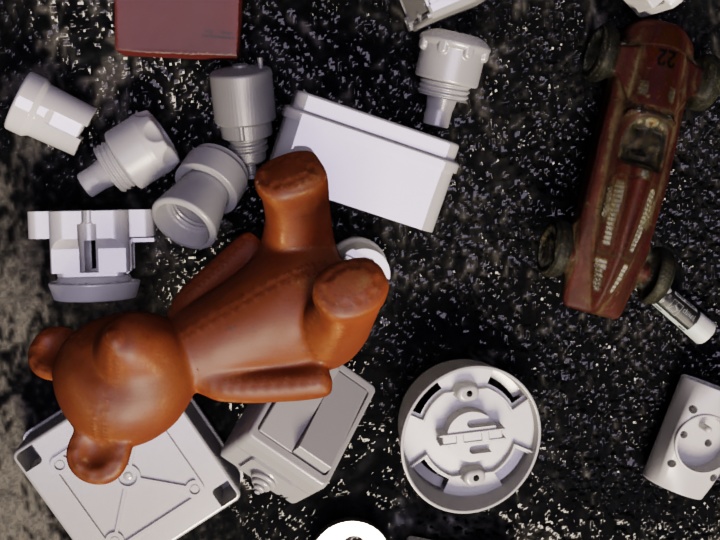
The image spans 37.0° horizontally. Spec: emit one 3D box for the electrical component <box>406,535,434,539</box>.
[{"bbox_3d":[0.069,0.227,0.723,0.100,0.099,0.048,12,108,-7],"label":"electrical component"}]

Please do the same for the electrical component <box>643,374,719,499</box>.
[{"bbox_3d":[0.249,0.122,0.755,0.079,0.044,0.077,19,94,-7],"label":"electrical component"}]

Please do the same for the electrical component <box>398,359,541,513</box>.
[{"bbox_3d":[0.072,0.109,0.725,0.099,0.064,0.099,-1,97,-6],"label":"electrical component"}]

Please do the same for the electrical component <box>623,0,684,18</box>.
[{"bbox_3d":[0.187,-0.206,0.700,0.096,0.061,0.061,44,91,-9],"label":"electrical component"}]

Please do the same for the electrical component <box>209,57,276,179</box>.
[{"bbox_3d":[-0.074,-0.098,0.698,0.040,0.040,0.078,-6,111,-5],"label":"electrical component"}]

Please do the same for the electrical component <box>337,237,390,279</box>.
[{"bbox_3d":[0.000,0.000,0.714,0.040,0.046,0.040,-1,98,-7],"label":"electrical component"}]

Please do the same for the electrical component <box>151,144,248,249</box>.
[{"bbox_3d":[-0.101,-0.048,0.687,0.045,0.045,0.055,33,53,-9],"label":"electrical component"}]

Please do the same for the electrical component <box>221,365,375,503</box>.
[{"bbox_3d":[-0.041,0.102,0.693,0.062,0.061,0.096,36,56,-9],"label":"electrical component"}]

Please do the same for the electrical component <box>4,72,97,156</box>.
[{"bbox_3d":[-0.197,-0.098,0.686,0.046,0.040,0.040,26,94,-14],"label":"electrical component"}]

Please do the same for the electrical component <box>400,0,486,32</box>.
[{"bbox_3d":[0.054,-0.192,0.671,0.061,0.096,0.061,-23,98,-3],"label":"electrical component"}]

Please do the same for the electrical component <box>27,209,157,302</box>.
[{"bbox_3d":[-0.171,-0.010,0.690,0.078,0.058,0.057,-1,94,-6],"label":"electrical component"}]

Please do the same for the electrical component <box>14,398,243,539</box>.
[{"bbox_3d":[-0.150,0.128,0.709,0.109,0.056,0.108,-33,99,-1],"label":"electrical component"}]

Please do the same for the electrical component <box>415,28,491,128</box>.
[{"bbox_3d":[0.057,-0.125,0.706,0.048,0.048,0.062,11,102,-7],"label":"electrical component"}]

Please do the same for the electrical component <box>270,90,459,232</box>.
[{"bbox_3d":[0.001,-0.071,0.690,0.113,0.078,0.057,18,98,-8],"label":"electrical component"}]

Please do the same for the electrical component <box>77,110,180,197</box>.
[{"bbox_3d":[-0.151,-0.070,0.691,0.062,0.043,0.043,-32,99,0],"label":"electrical component"}]
